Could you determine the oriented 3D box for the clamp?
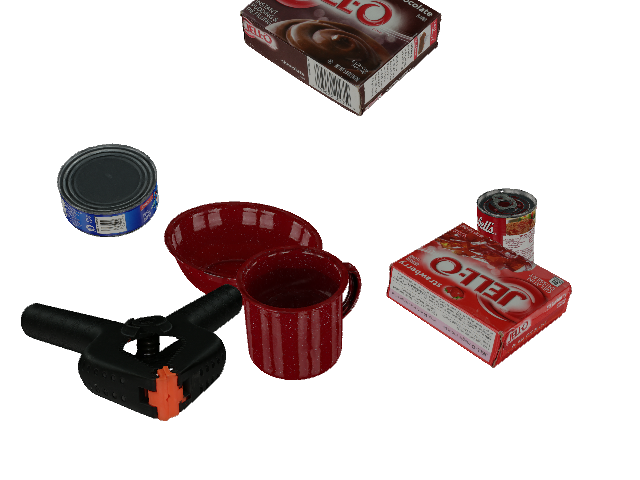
[{"bbox_3d":[-0.109,0.069,0.728,0.164,0.036,0.210,-8,14,-21],"label":"clamp"}]

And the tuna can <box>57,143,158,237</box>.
[{"bbox_3d":[-0.185,-0.044,0.935,0.086,0.086,0.034,0,-42,-3],"label":"tuna can"}]

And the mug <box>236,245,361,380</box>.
[{"bbox_3d":[-0.013,0.058,0.907,0.117,0.081,0.093,-27,42,-32],"label":"mug"}]

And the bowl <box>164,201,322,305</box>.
[{"bbox_3d":[-0.080,0.020,1.099,0.162,0.055,0.162,5,30,-3],"label":"bowl"}]

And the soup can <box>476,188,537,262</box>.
[{"bbox_3d":[0.216,0.000,1.238,0.068,0.102,0.068,-4,29,2],"label":"soup can"}]

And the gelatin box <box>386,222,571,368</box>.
[{"bbox_3d":[0.098,0.031,0.663,0.073,0.030,0.089,-28,47,-37],"label":"gelatin box"}]

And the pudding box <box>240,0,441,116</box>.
[{"bbox_3d":[0.014,-0.149,0.753,0.114,0.090,0.039,37,-24,21],"label":"pudding box"}]
